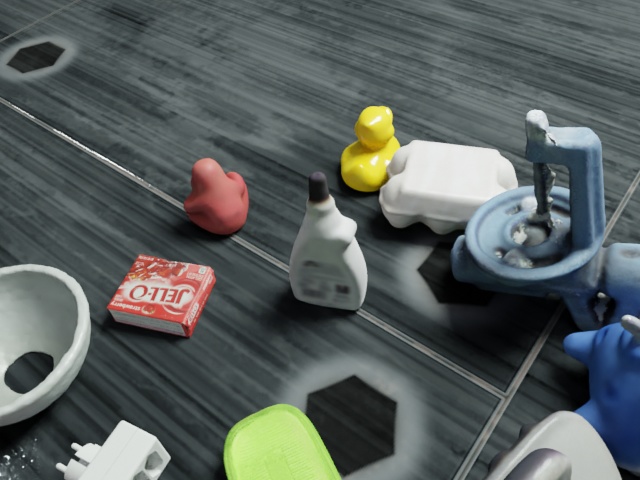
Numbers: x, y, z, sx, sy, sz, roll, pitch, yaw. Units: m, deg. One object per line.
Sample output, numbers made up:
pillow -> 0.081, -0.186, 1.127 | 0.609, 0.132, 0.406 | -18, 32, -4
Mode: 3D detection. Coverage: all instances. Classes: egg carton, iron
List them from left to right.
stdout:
egg carton -> 0.145, -0.056, 0.648 | 0.150, 0.069, 0.107 | 8, 51, 11
iron -> 0.332, 0.116, 0.438 | 0.258, 0.142, 0.118 | 7, 51, 11

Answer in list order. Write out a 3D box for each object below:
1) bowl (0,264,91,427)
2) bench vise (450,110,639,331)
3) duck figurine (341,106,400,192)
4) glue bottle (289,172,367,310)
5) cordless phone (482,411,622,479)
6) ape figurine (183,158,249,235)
bowl -> -0.289, 0.108, 0.538 | 0.167, 0.075, 0.167 | -2, 49, 3
bench vise -> 0.230, -0.018, 0.509 | 0.207, 0.220, 0.121 | 2, 50, 7
duck figurine -> 0.063, -0.118, 0.696 | 0.077, 0.086, 0.105 | 16, 53, 18
glue bottle -> 0.005, 0.002, 0.541 | 0.078, 0.173, 0.037 | 10, 51, 13
cordless phone -> 0.154, 0.168, 0.379 | 0.148, 0.185, 0.094 | -39, 57, -25
ape figurine -> -0.120, -0.056, 0.654 | 0.078, 0.092, 0.076 | -21, 51, -12
